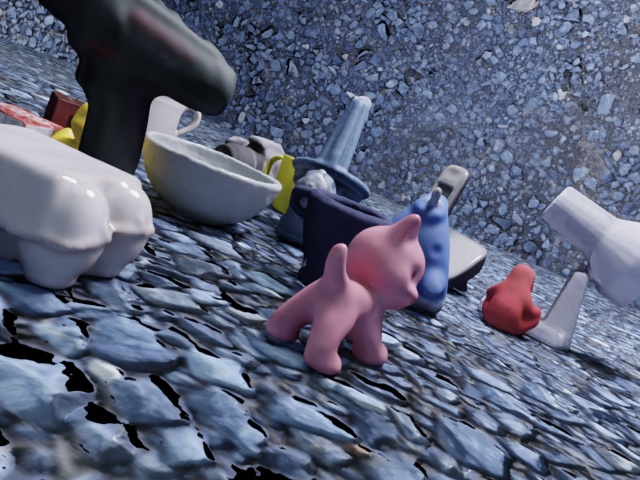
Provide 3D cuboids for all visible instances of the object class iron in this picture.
[{"bbox_3d":[0.130,-0.001,0.746,0.118,0.141,0.259,25,10,10],"label":"iron"}]

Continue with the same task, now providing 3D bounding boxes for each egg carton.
[{"bbox_3d":[-0.188,-0.028,0.368,0.150,0.069,0.107,25,10,10],"label":"egg carton"}]

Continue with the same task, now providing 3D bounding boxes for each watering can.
[{"bbox_3d":[-0.285,-0.246,0.969,0.174,0.194,0.100,13,14,-47],"label":"watering can"}]

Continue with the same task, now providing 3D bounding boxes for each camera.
[{"bbox_3d":[-0.139,-0.146,1.041,0.142,0.101,0.137,29,11,33],"label":"camera"}]

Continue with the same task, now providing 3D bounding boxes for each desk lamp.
[{"bbox_3d":[0.364,0.046,0.812,0.202,0.213,0.118,26,10,18],"label":"desk lamp"}]

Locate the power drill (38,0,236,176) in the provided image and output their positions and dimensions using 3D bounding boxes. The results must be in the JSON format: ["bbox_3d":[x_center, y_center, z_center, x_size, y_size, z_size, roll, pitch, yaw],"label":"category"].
[{"bbox_3d":[-0.198,-0.133,0.505,0.230,0.208,0.075,17,11,-32],"label":"power drill"}]

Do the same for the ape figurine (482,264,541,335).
[{"bbox_3d":[0.262,0.077,0.771,0.076,0.092,0.077,13,14,-46],"label":"ape figurine"}]

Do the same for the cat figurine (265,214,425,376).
[{"bbox_3d":[0.033,0.029,0.425,0.067,0.118,0.128,29,11,31],"label":"cat figurine"}]

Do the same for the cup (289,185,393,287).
[{"bbox_3d":[0.005,0.002,0.578,0.117,0.095,0.092,27,11,26],"label":"cup"}]

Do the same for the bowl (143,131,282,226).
[{"bbox_3d":[-0.134,-0.063,0.671,0.167,0.075,0.167,22,9,-4],"label":"bowl"}]

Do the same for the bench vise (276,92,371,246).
[{"bbox_3d":[0.027,-0.095,0.785,0.122,0.220,0.207,21,10,-13],"label":"bench vise"}]

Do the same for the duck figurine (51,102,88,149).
[{"bbox_3d":[-0.247,-0.105,0.607,0.104,0.086,0.078,30,12,36],"label":"duck figurine"}]

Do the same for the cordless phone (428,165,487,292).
[{"bbox_3d":[0.207,-0.023,0.911,0.094,0.185,0.147,13,13,-44],"label":"cordless phone"}]
